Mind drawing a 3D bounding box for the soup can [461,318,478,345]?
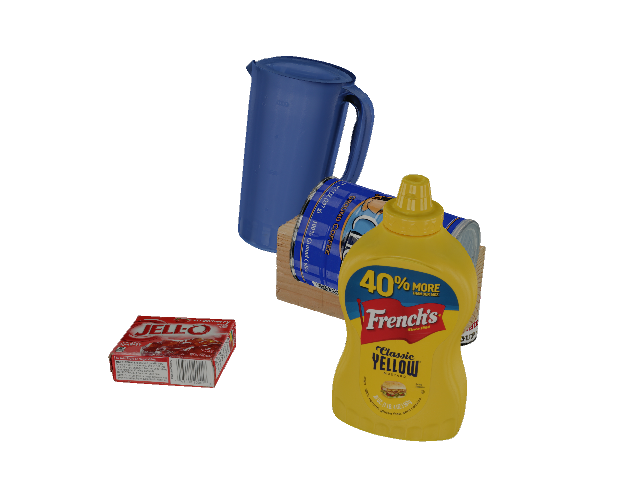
[{"bbox_3d":[0.166,0.073,1.335,0.068,0.102,0.068,1,23,-1],"label":"soup can"}]

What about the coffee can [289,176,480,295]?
[{"bbox_3d":[0.058,0.011,0.950,0.140,0.103,0.102,19,8,23],"label":"coffee can"}]

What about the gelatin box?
[{"bbox_3d":[-0.121,0.090,0.888,0.089,0.030,0.073,2,22,10],"label":"gelatin box"}]

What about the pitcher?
[{"bbox_3d":[-0.030,-0.107,1.373,0.144,0.243,0.149,3,22,-17],"label":"pitcher"}]

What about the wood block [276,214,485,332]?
[{"bbox_3d":[0.062,0.036,1.154,0.206,0.091,0.090,16,28,26],"label":"wood block"}]

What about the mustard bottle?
[{"bbox_3d":[0.060,0.046,0.746,0.096,0.192,0.058,9,25,15],"label":"mustard bottle"}]
